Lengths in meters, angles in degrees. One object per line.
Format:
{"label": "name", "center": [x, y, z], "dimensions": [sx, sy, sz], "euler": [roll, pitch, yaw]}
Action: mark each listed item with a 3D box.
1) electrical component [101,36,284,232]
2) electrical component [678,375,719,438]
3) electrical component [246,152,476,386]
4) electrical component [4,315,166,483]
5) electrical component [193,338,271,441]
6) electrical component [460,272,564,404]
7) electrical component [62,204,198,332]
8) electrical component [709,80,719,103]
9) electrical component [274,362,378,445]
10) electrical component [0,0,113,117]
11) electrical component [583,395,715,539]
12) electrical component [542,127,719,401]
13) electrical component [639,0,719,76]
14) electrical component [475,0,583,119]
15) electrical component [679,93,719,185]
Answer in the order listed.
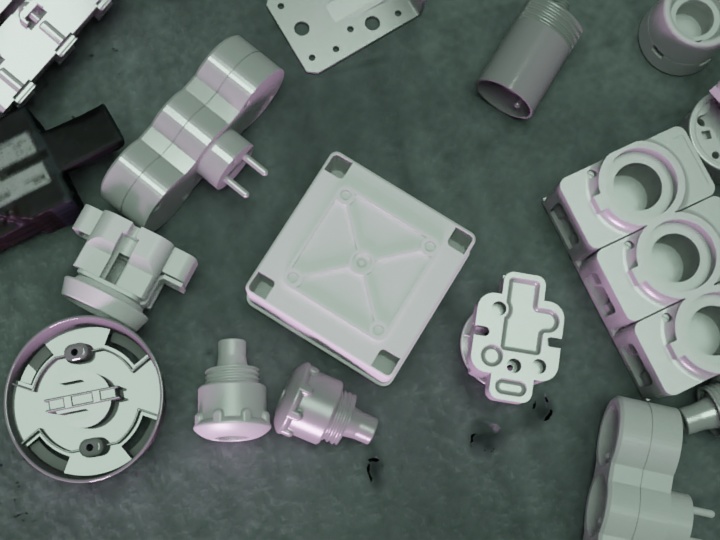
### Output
{"label": "electrical component", "center": [-0.094, -0.077, 0.693], "dimensions": [0.074, 0.052, 0.138], "euler": [39, 82, 4]}
{"label": "electrical component", "center": [0.233, 0.087, 0.682], "dimensions": [0.062, 0.043, 0.043], "euler": [-18, 81, -4]}
{"label": "electrical component", "center": [0.000, 0.000, 0.681], "dimensions": [0.109, 0.056, 0.108], "euler": [32, 80, 3]}
{"label": "electrical component", "center": [-0.166, 0.079, 0.657], "dimensions": [0.099, 0.064, 0.099], "euler": [0, 80, -2]}
{"label": "electrical component", "center": [-0.080, 0.075, 0.672], "dimensions": [0.048, 0.048, 0.062], "euler": [-2, 73, -3]}
{"label": "electrical component", "center": [0.094, 0.045, 0.677], "dimensions": [0.058, 0.057, 0.078], "euler": [9, 80, -1]}
{"label": "electrical component", "center": [-0.150, 0.002, 0.675], "dimensions": [0.078, 0.058, 0.057], "euler": [26, 77, 1]}
{"label": "electrical component", "center": [0.308, -0.128, 0.684], "dimensions": [0.150, 0.061, 0.089], "euler": [-36, 83, -33]}
{"label": "electrical component", "center": [-0.020, 0.089, 0.672], "dimensions": [0.062, 0.048, 0.048], "euler": [24, 80, -5]}
{"label": "electrical component", "center": [-0.213, -0.162, 0.693], "dimensions": [0.063, 0.079, 0.121], "euler": [41, 80, -15]}
{"label": "electrical component", "center": [0.182, 0.153, 0.664], "dimensions": [0.074, 0.052, 0.138], "euler": [12, 80, 0]}
{"label": "electrical component", "center": [0.194, -0.004, 0.687], "dimensions": [0.089, 0.061, 0.150], "euler": [-25, 82, -6]}
{"label": "electrical component", "center": [0.222, -0.165, 0.724], "dimensions": [0.055, 0.047, 0.055], "euler": [0, 80, -2]}
{"label": "electrical component", "center": [0.116, -0.147, 0.718], "dimensions": [0.043, 0.043, 0.081], "euler": [31, 80, 3]}
{"label": "electrical component", "center": [0.237, -0.085, 0.711], "dimensions": [0.055, 0.047, 0.055], "euler": [0, 80, -2]}
